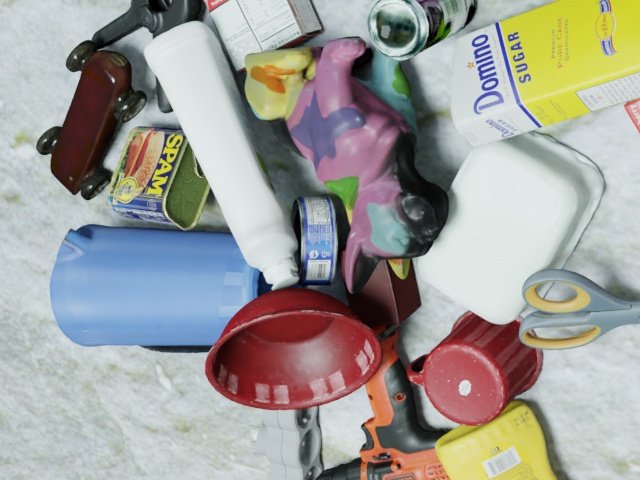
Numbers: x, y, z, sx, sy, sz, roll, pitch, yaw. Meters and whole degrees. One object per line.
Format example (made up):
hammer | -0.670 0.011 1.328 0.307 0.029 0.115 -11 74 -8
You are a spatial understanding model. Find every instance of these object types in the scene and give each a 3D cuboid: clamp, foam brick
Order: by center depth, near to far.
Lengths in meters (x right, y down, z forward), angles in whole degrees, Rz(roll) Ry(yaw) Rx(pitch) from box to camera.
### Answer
foam brick | 0.057 0.037 1.010 0.053 0.051 0.078 -4 105 32
clamp | -0.171 -0.224 1.067 0.120 0.039 0.172 31 123 13

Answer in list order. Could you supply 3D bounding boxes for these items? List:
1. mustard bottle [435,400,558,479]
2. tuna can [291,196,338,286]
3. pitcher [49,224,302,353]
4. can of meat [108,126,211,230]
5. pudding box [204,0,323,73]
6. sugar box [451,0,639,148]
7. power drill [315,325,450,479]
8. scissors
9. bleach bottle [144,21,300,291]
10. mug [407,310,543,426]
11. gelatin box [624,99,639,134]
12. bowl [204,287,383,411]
mustard bottle | 0.190 0.253 0.989 0.096 0.058 0.191 -28 93 -2
tuna can | -0.007 0.001 1.014 0.033 0.086 0.086 0 111 -9
pitcher | -0.141 0.056 1.103 0.243 0.149 0.145 0 92 28
can of meat | -0.159 -0.066 1.083 0.084 0.057 0.102 8 70 33
pudding box | -0.060 -0.225 0.998 0.090 0.039 0.113 -21 97 35
sugar box | 0.189 -0.142 0.843 0.177 0.048 0.093 -14 57 32
power drill | 0.044 0.176 1.065 0.185 0.057 0.187 -19 99 31
scissors | 0.255 0.047 0.874 0.202 0.016 0.096 -16 127 25
bleach bottle | -0.081 -0.072 0.988 0.068 0.102 0.251 -25 74 6
mug | 0.134 0.117 0.972 0.117 0.081 0.093 -2 106 32
gelatin box | 0.293 -0.086 0.834 0.073 0.030 0.089 -29 90 35
bowl | -0.025 0.092 0.975 0.162 0.161 0.055 -42 40 35
